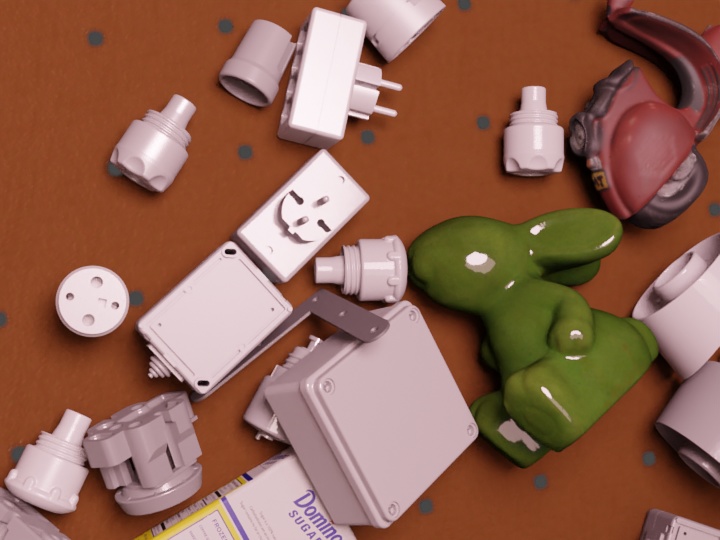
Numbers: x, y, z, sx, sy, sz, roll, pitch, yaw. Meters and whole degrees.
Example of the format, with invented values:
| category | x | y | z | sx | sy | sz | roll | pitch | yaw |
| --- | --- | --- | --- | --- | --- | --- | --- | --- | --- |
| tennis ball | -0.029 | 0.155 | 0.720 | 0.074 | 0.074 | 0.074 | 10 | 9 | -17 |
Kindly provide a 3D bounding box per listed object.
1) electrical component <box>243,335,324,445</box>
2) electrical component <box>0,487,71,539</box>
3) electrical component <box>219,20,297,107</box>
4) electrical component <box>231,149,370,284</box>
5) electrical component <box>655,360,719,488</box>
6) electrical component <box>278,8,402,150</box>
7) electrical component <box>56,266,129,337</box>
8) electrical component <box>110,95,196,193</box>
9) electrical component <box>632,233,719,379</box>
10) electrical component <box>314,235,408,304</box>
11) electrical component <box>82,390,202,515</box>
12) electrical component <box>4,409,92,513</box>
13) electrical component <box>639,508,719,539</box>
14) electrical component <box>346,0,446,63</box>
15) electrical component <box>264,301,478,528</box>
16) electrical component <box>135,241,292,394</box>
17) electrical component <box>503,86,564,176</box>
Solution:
| category | x | y | z | sx | sy | sz | roll | pitch | yaw |
| --- | --- | --- | --- | --- | --- | --- | --- | --- | --- |
| electrical component | -0.046 | 0.081 | 0.721 | 0.040 | 0.040 | 0.078 | 30 | 81 | -11 |
| electrical component | -0.213 | 0.178 | 0.649 | 0.095 | 0.053 | 0.059 | 28 | 78 | 31 |
| electrical component | -0.068 | -0.140 | 0.728 | 0.040 | 0.040 | 0.046 | 28 | 75 | -11 |
| electrical component | -0.036 | -0.036 | 0.712 | 0.083 | 0.076 | 0.047 | -45 | 98 | -12 |
| electrical component | 0.263 | 0.118 | 0.767 | 0.099 | 0.099 | 0.064 | 43 | 85 | -8 |
| electrical component | -0.009 | -0.125 | 0.738 | 0.076 | 0.047 | 0.083 | 13 | 84 | -13 |
| electrical component | -0.171 | 0.020 | 0.686 | 0.045 | 0.055 | 0.045 | 1 | 87 | -14 |
| electrical component | -0.131 | -0.085 | 0.707 | 0.043 | 0.043 | 0.062 | 33 | 79 | -10 |
| electrical component | 0.246 | 0.023 | 0.769 | 0.064 | 0.099 | 0.099 | 45 | 78 | -1 |
| electrical component | 0.000 | 0.000 | 0.736 | 0.062 | 0.048 | 0.048 | 0 | 87 | -8 |
| electrical component | -0.134 | 0.119 | 0.685 | 0.078 | 0.058 | 0.057 | -30 | 107 | -54 |
| electrical component | -0.192 | 0.120 | 0.683 | 0.048 | 0.048 | 0.062 | 26 | 75 | -11 |
| electrical component | 0.239 | 0.214 | 0.778 | 0.096 | 0.061 | 0.061 | 19 | 83 | -4 |
| electrical component | 0.023 | -0.180 | 0.745 | 0.047 | 0.055 | 0.055 | 46 | 78 | -4 |
| electrical component | 0.010 | 0.093 | 0.701 | 0.109 | 0.056 | 0.108 | -37 | 105 | -41 |
| electrical component | -0.101 | 0.036 | 0.699 | 0.096 | 0.061 | 0.061 | -43 | 97 | -12 |
| electrical component | 0.124 | -0.100 | 0.771 | 0.043 | 0.043 | 0.062 | 1 | 86 | -14 |
